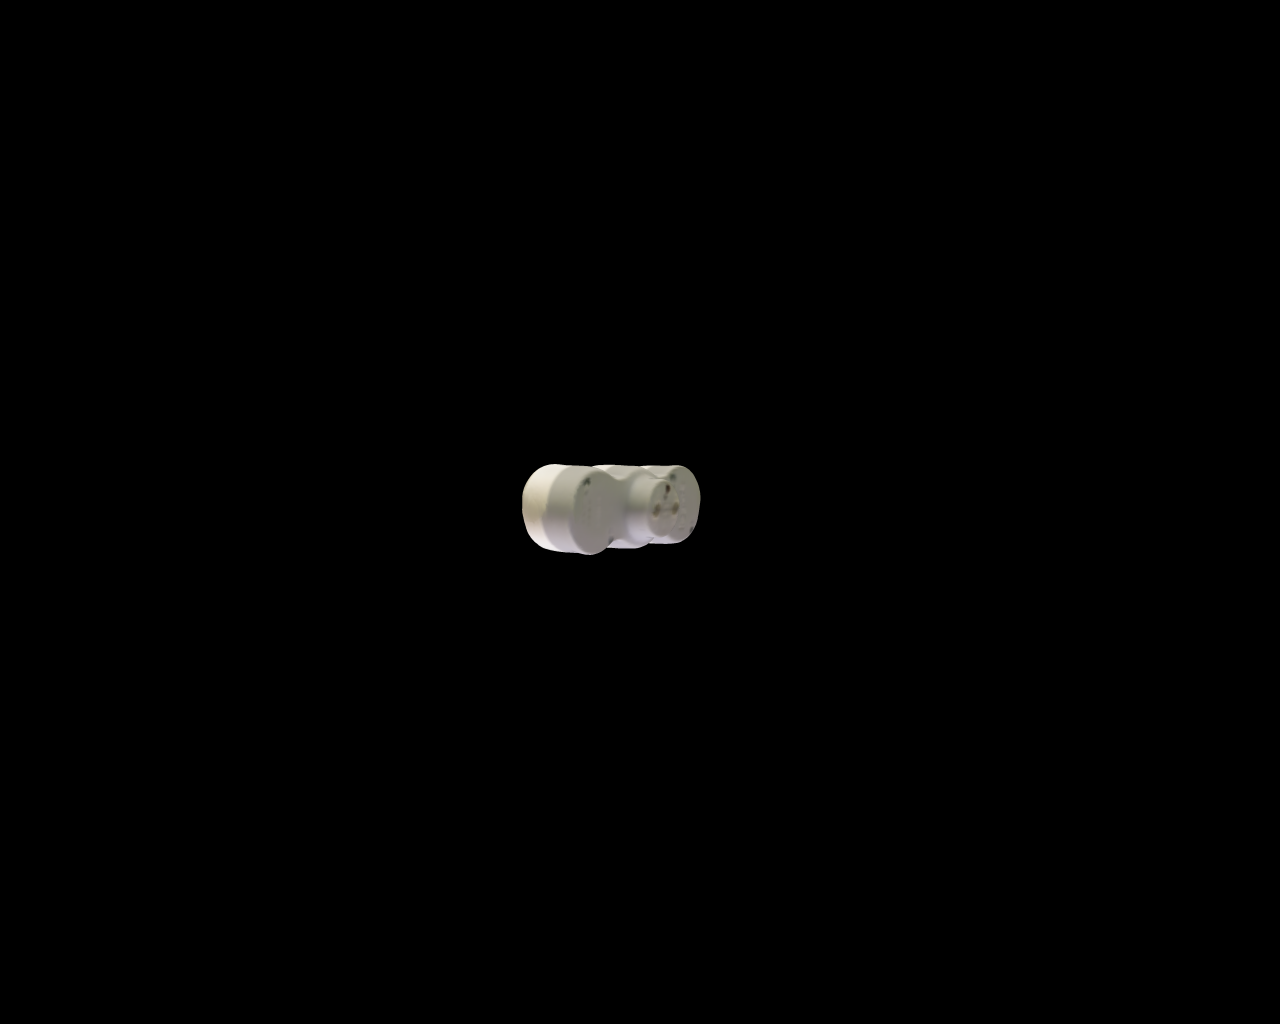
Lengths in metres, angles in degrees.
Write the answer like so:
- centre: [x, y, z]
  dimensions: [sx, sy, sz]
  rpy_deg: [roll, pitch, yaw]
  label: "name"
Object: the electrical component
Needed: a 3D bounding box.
- centre: [0.001, -0.003, 0.650]
  dimensions: [0.074, 0.052, 0.138]
  rpy_deg: [2, 3, 36]
  label: "electrical component"
